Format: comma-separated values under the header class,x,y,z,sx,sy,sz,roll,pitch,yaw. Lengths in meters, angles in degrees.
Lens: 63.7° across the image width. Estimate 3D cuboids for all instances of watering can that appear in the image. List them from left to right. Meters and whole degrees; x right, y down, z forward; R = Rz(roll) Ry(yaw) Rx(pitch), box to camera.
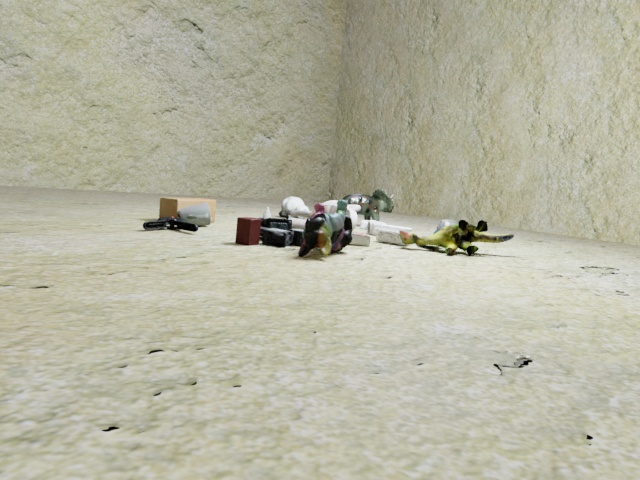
class,x,y,z,sx,sy,sz,roll,pitch,yaw
watering can,0.007,-0.116,2.303,0.347,0.103,0.227,-6,11,14

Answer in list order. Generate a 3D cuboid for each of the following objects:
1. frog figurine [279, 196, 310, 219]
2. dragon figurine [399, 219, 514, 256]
class,x,y,z,sx,sy,sz,roll,pitch,yaw
frog figurine,-0.111,-0.157,2.520,0.136,0.124,0.159,25,-18,-33
dragon figurine,0.456,-0.008,1.808,0.410,0.122,0.242,3,-1,-31
